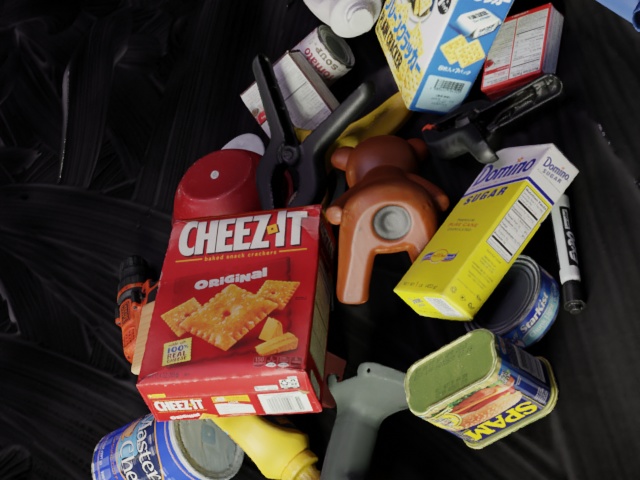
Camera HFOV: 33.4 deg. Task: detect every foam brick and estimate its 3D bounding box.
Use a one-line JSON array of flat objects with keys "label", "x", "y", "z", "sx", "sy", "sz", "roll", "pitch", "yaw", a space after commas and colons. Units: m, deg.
[{"label": "foam brick", "x": -0.020, "y": 0.134, "z": 1.086, "sx": 0.051, "sy": 0.078, "sz": 0.053, "roll": -6, "pitch": 62, "yaw": 46}]

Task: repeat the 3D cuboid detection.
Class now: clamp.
[{"label": "clamp", "x": -0.018, "y": -0.100, "z": 1.206, "sx": 0.165, "sy": 0.036, "sz": 0.210, "roll": 12, "pitch": 101, "yaw": 34}, {"label": "clamp", "x": 0.152, "y": -0.106, "z": 1.054, "sx": 0.120, "sy": 0.039, "sz": 0.172, "roll": -42, "pitch": 13, "yaw": -31}]

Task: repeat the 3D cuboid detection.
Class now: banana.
[{"label": "banana", "x": 0.028, "y": -0.126, "z": 1.220, "sx": 0.198, "sy": 0.069, "sz": 0.037, "roll": -7, "pitch": 14, "yaw": 28}]

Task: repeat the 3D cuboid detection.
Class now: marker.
[{"label": "marker", "x": 0.217, "y": 0.012, "z": 0.941, "sx": 0.020, "sy": 0.020, "sz": 0.121, "roll": -29, "pitch": 46, "yaw": 35}]

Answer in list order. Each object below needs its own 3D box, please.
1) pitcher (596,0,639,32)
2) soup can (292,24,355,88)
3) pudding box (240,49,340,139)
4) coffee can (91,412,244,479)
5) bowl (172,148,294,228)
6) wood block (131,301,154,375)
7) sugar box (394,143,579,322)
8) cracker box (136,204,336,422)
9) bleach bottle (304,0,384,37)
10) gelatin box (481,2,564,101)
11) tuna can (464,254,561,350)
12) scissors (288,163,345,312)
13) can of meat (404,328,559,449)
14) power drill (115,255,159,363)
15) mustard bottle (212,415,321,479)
[{"label": "pitcher", "x": 0.306, "y": -0.261, "z": 0.953, "sx": 0.145, "sy": 0.149, "sz": 0.243, "roll": -64, "pitch": 30, "yaw": 19}, {"label": "soup can", "x": -0.014, "y": -0.211, "z": 1.328, "sx": 0.102, "sy": 0.068, "sz": 0.068, "roll": -37, "pitch": 41, "yaw": 27}, {"label": "pudding box", "x": -0.030, "y": -0.159, "z": 1.286, "sx": 0.090, "sy": 0.039, "sz": 0.113, "roll": -38, "pitch": 85, "yaw": 24}, {"label": "coffee can", "x": -0.166, "y": 0.235, "z": 1.166, "sx": 0.141, "sy": 0.102, "sz": 0.103, "roll": -30, "pitch": 45, "yaw": 33}, {"label": "bowl", "x": -0.116, "y": -0.061, "z": 1.300, "sx": 0.162, "sy": 0.055, "sz": 0.162, "roll": -14, "pitch": 43, "yaw": 13}, {"label": "wood block", "x": -0.110, "y": 0.101, "z": 1.205, "sx": 0.207, "sy": 0.090, "sz": 0.091, "roll": -22, "pitch": 51, "yaw": 39}, {"label": "sugar box", "x": 0.149, "y": -0.009, "z": 0.967, "sx": 0.176, "sy": 0.048, "sz": 0.093, "roll": -55, "pitch": 20, "yaw": -14}, {"label": "cracker box", "x": -0.076, "y": 0.067, "z": 1.043, "sx": 0.164, "sy": 0.072, "sz": 0.213, "roll": -5, "pitch": 47, "yaw": 12}, {"label": "bleach bottle", "x": 0.024, "y": -0.301, "z": 1.306, "sx": 0.103, "sy": 0.068, "sz": 0.251, "roll": -44, "pitch": 27, "yaw": 16}, {"label": "gelatin box", "x": 0.206, "y": -0.189, "z": 1.086, "sx": 0.073, "sy": 0.030, "sz": 0.089, "roll": -12, "pitch": 57, "yaw": 43}, {"label": "tuna can", "x": 0.169, "y": 0.057, "z": 0.942, "sx": 0.086, "sy": 0.033, "sz": 0.086, "roll": -38, "pitch": 31, "yaw": 28}, {"label": "scissors", "x": -0.008, "y": 0.001, "z": 1.217, "sx": 0.096, "sy": 0.016, "sz": 0.201, "roll": -23, "pitch": 49, "yaw": 42}, {"label": "can of meat", "x": 0.135, "y": 0.125, "z": 0.905, "sx": 0.102, "sy": 0.083, "sz": 0.057, "roll": -35, "pitch": 43, "yaw": 29}, {"label": "power drill", "x": -0.191, "y": 0.046, "z": 1.369, "sx": 0.188, "sy": 0.057, "sz": 0.184, "roll": -43, "pitch": 39, "yaw": 24}, {"label": "mustard bottle", "x": -0.067, "y": 0.184, "z": 1.078, "sx": 0.192, "sy": 0.096, "sz": 0.058, "roll": 41, "pitch": 89, "yaw": 24}]
